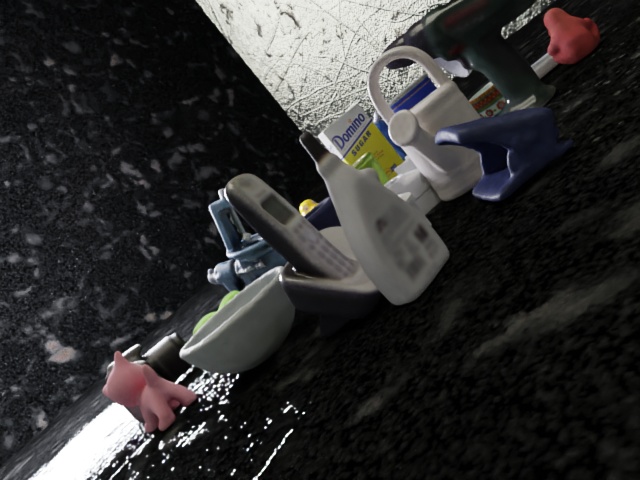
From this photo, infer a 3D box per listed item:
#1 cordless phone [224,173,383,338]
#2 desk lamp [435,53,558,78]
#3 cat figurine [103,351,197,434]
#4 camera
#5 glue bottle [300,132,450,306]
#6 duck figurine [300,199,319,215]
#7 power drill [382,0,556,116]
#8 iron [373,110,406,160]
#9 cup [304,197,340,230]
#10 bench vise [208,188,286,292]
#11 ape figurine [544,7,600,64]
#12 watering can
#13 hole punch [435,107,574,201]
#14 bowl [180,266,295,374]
[{"bbox_3d":[-0.007,-0.009,0.594,0.094,0.185,0.148,-36,8,25],"label":"cordless phone"},{"bbox_3d":[0.303,-0.353,1.023,0.203,0.213,0.118,-39,7,4],"label":"desk lamp"},{"bbox_3d":[-0.247,0.204,0.793,0.127,0.118,0.067,-32,11,49],"label":"cat figurine"},{"bbox_3d":[-0.281,0.216,0.959,0.137,0.101,0.143,-42,7,-16],"label":"camera"},{"bbox_3d":[0.041,-0.028,0.511,0.078,0.173,0.037,-45,9,-34],"label":"glue bottle"},{"bbox_3d":[-0.013,-0.053,1.318,0.078,0.086,0.104,-43,8,-25],"label":"duck figurine"},{"bbox_3d":[0.229,-0.258,0.835,0.229,0.208,0.076,-35,9,36],"label":"power drill"},{"bbox_3d":[0.098,-0.174,1.264,0.257,0.141,0.119,-31,11,50],"label":"iron"},{"bbox_3d":[0.007,0.003,0.816,0.092,0.095,0.117,-43,8,-25],"label":"cup"},{"bbox_3d":[-0.177,0.015,1.190,0.207,0.220,0.121,-39,7,8],"label":"bench vise"},{"bbox_3d":[0.390,-0.327,0.904,0.077,0.092,0.076,-35,8,32],"label":"ape figurine"},{"bbox_3d":[0.135,-0.151,0.707,0.101,0.194,0.173,-38,7,13],"label":"watering can"},{"bbox_3d":[0.181,-0.102,0.581,0.101,0.091,0.108,-39,7,3],"label":"hole punch"},{"bbox_3d":[-0.087,0.112,0.710,0.167,0.075,0.167,-39,7,6],"label":"bowl"}]
